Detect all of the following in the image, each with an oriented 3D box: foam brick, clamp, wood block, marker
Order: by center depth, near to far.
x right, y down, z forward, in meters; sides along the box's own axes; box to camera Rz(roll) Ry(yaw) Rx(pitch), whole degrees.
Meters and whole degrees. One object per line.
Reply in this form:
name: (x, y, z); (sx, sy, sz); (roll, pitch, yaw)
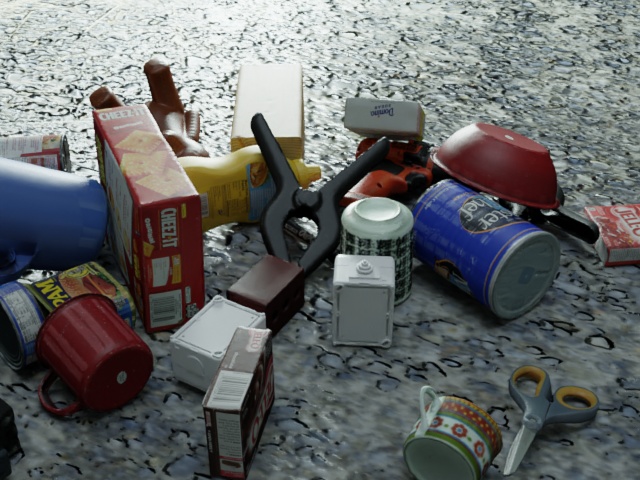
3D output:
foam brick: (-0.056, 0.061, 1.131); (0.051, 0.053, 0.078); (19, 40, 25)
clamp: (-0.024, -0.048, 1.212); (0.164, 0.036, 0.210); (17, 69, 3)
marker: (-0.008, 0.002, 1.247); (0.020, 0.020, 0.121); (-26, 42, -32)
clamp: (0.249, -0.033, 1.279); (0.120, 0.039, 0.171); (-6, 28, -7)
wood block: (-0.066, -0.146, 1.399); (0.090, 0.091, 0.206); (-1, 35, 1)

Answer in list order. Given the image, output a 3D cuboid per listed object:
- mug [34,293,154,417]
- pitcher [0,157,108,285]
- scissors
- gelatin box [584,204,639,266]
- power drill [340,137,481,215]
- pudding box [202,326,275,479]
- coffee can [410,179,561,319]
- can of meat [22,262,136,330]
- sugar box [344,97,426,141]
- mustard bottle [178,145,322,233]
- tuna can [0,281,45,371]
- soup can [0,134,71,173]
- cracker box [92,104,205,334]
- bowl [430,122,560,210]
mug: (-0.223, 0.120, 1.028); (0.117, 0.093, 0.082); (-46, 54, -8)
pitcher: (-0.354, -0.023, 1.136); (0.242, 0.149, 0.145); (9, -3, -34)
scissors: (0.211, 0.169, 0.968); (0.096, 0.016, 0.201); (12, 22, 4)
gelatin box: (0.355, -0.008, 1.247); (0.073, 0.030, 0.089); (-3, 35, -4)
power drill: (0.104, -0.060, 1.304); (0.185, 0.057, 0.187); (12, 33, 23)
pudding box: (-0.071, 0.147, 0.973); (0.039, 0.090, 0.113); (7, 36, 12)
coffee can: (0.175, 0.008, 1.162); (0.102, 0.103, 0.140); (-23, 41, -30)
can of meat: (-0.252, 0.072, 1.114); (0.083, 0.057, 0.102); (-22, 40, -32)
sugar box: (0.086, -0.156, 1.379); (0.093, 0.048, 0.176); (5, 1, 7)
mustard bottle: (-0.090, -0.064, 1.274); (0.191, 0.096, 0.058); (-12, 35, -16)
tuna can: (-0.305, 0.085, 1.069); (0.033, 0.086, 0.086); (-24, 41, -33)
soup can: (-0.371, -0.097, 1.349); (0.102, 0.068, 0.068); (-4, 35, -5)
cracker box: (-0.188, -0.029, 1.165); (0.072, 0.164, 0.214); (-11, 36, -19)
bowl: (0.211, -0.093, 1.233); (0.162, 0.055, 0.162); (18, 18, -6)
